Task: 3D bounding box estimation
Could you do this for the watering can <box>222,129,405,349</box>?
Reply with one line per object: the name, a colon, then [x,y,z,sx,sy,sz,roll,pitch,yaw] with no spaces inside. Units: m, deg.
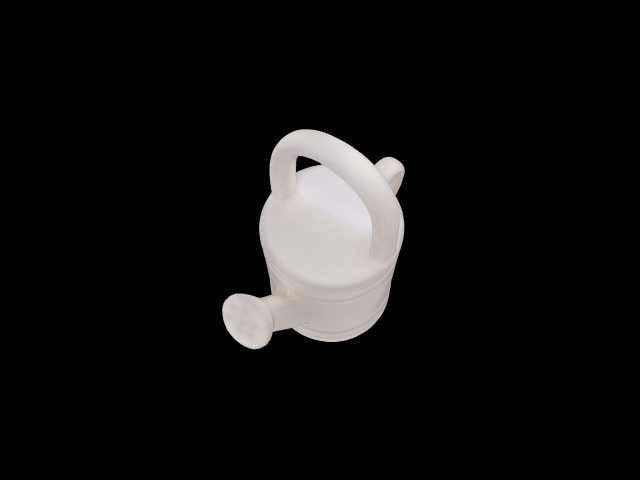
watering can: [0.006,0.003,0.399,0.101,0.194,0.173,14,64,8]
